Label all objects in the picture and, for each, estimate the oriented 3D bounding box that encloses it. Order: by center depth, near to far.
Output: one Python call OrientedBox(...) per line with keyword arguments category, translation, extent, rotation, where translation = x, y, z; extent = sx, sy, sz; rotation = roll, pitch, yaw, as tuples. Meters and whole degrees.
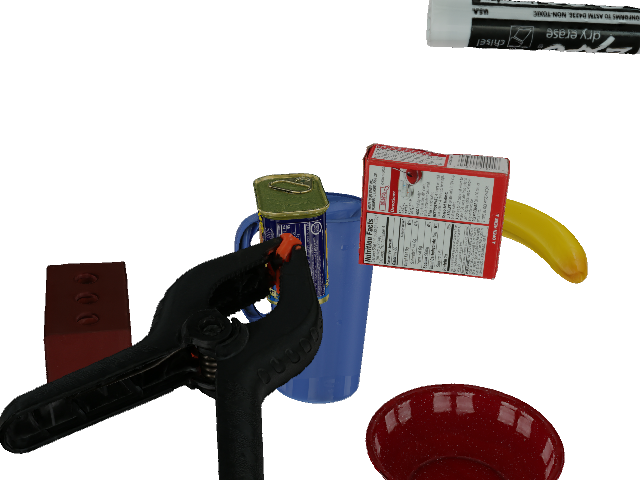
OrientedBox(category="marker", translation=(0.101, -0.080, 0.404), extent=(0.121, 0.020, 0.020), rotation=(3, 0, 1))
OrientedBox(category="clamp", translation=(-0.042, 0.059, 0.475), extent=(0.120, 0.039, 0.171), rotation=(28, 48, 21))
OrientedBox(category="gelatin box", translation=(0.070, -0.018, 0.665), extent=(0.089, 0.073, 0.030), rotation=(7, 28, 9))
OrientedBox(category="foam brick", translation=(-0.148, 0.056, 0.680), extent=(0.053, 0.051, 0.078), rotation=(-2, 32, -13))
OrientedBox(category="can of meat", translation=(-0.024, -0.001, 0.885), extent=(0.057, 0.084, 0.102), rotation=(-5, 21, -5))
OrientedBox(category="bowl", translation=(0.117, 0.187, 0.885), extent=(0.162, 0.055, 0.162), rotation=(0, 29, 0))
OrientedBox(category="banana", translation=(0.192, -0.006, 1.035), extent=(0.069, 0.037, 0.198), rotation=(-39, 38, -24))
OrientedBox(category="pitcher", translation=(-0.011, 0.069, 1.289), extent=(0.149, 0.243, 0.144), rotation=(11, 19, 26))
